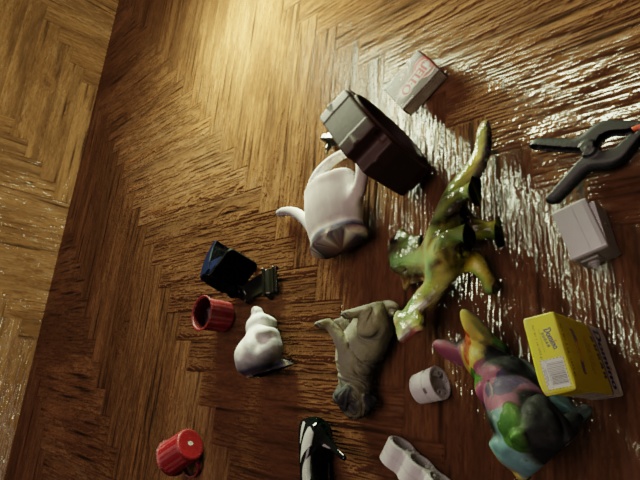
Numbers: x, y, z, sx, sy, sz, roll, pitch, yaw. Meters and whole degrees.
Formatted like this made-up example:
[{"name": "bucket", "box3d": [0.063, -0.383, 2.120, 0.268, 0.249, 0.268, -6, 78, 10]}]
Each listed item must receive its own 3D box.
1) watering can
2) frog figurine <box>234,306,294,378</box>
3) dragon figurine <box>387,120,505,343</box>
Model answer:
[{"name": "watering can", "box3d": [0.004, -0.058, 1.155, 0.342, 0.103, 0.229, -38, 50, 46]}, {"name": "frog figurine", "box3d": [-0.142, 0.226, 1.176, 0.135, 0.123, 0.162, -45, 56, 51]}, {"name": "dragon figurine", "box3d": [0.204, -0.012, 0.930, 0.240, 0.121, 0.419, -21, 47, 48]}]
